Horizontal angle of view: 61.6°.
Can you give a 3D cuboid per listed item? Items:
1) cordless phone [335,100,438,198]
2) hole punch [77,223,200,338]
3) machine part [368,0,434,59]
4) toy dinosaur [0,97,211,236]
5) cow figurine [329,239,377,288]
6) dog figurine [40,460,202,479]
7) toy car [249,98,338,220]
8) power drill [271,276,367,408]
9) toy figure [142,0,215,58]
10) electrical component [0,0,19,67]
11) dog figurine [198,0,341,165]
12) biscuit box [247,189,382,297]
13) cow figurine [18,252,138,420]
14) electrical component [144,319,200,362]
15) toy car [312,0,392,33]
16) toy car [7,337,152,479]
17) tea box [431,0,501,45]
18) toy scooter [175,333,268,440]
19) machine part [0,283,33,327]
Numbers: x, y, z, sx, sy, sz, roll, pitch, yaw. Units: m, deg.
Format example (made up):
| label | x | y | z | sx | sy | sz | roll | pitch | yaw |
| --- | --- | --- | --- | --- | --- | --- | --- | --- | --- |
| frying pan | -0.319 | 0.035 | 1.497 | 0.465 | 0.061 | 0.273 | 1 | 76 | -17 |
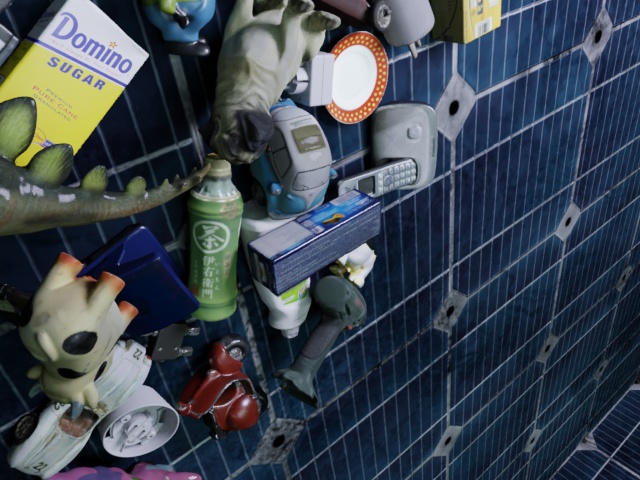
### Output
| label | x | y | z | sx | sy | sz | roll | pitch | yaw |
| --- | --- | --- | --- | --- | --- | --- | --- | --- | --- |
| cordless phone | 0.094 | -0.135 | 0.845 | 0.184 | 0.089 | 0.146 | -24 | 127 | -26 |
| hole punch | -0.223 | 0.061 | 0.657 | 0.116 | 0.092 | 0.142 | -40 | 137 | -14 |
| machine part | 0.095 | -0.353 | 0.728 | 0.079 | 0.079 | 0.243 | -49 | 135 | -11 |
| toy dinosaur | -0.325 | -0.041 | 0.454 | 0.471 | 0.105 | 0.198 | 2 | 129 | -42 |
| cow figurine | 0.041 | -0.002 | 0.876 | 0.098 | 0.068 | 0.167 | -53 | 140 | -14 |
| dog figurine | -0.268 | 0.371 | 0.727 | 0.219 | 0.192 | 0.108 | 12 | 98 | -29 |
| toy car | -0.033 | -0.113 | 0.694 | 0.109 | 0.103 | 0.161 | -18 | 94 | -33 |
| power drill | 0.014 | 0.169 | 0.893 | 0.207 | 0.086 | 0.231 | -53 | 156 | -18 |
| toy figure | -0.152 | -0.279 | 0.540 | 0.089 | 0.082 | 0.179 | -23 | 129 | -33 |
| electrical component | -0.328 | -0.191 | 0.444 | 0.115 | 0.058 | 0.134 | -52 | 137 | -5 |
| dog figurine | -0.067 | -0.189 | 0.638 | 0.172 | 0.121 | 0.190 | -21 | 133 | -63 |
| biscuit box | -0.002 | -0.002 | 0.746 | 0.203 | 0.059 | 0.062 | -29 | 132 | -31 |
| cow figurine | -0.253 | 0.108 | 0.558 | 0.127 | 0.085 | 0.194 | -61 | 178 | -28 |
| electrical component | -0.216 | 0.140 | 0.753 | 0.094 | 0.021 | 0.063 | 10 | 105 | -45 |
| toy car | 0.009 | -0.305 | 0.664 | 0.202 | 0.089 | 0.053 | 4 | 103 | -44 |
| toy car | -0.303 | 0.211 | 0.686 | 0.202 | 0.056 | 0.073 | -47 | 135 | -12 |
| tea box | 0.224 | -0.401 | 0.825 | 0.098 | 0.068 | 0.169 | -32 | 129 | -27 |
| toy scooter | -0.153 | 0.240 | 0.816 | 0.135 | 0.075 | 0.183 | -41 | 134 | -37 |
| machine part | -0.326 | 0.083 | 0.591 | 0.138 | 0.084 | 0.039 | 67 | 28 | -50 |
